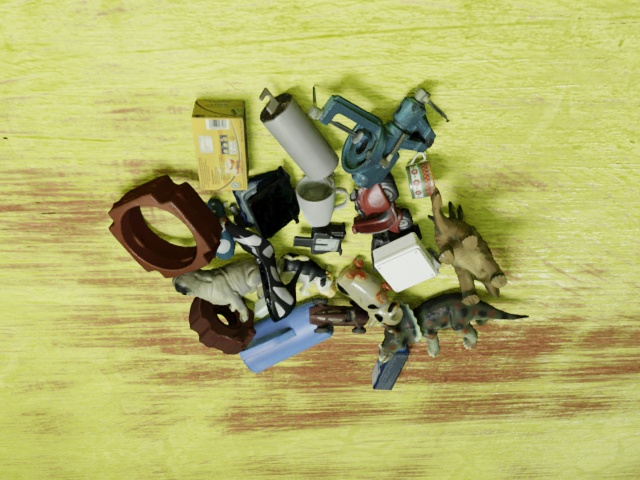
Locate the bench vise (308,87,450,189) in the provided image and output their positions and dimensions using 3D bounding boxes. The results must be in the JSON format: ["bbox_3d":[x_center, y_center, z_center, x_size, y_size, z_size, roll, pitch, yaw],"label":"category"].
[{"bbox_3d":[0.094,-0.208,1.000,0.240,0.129,0.223,21,128,-30],"label":"bench vise"}]

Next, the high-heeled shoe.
[{"bbox_3d":[-0.143,0.074,1.200,0.248,0.086,0.145,36,79,-24],"label":"high-heeled shoe"}]

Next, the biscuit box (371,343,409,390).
[{"bbox_3d":[0.209,0.371,1.605,0.063,0.059,0.202,7,134,-9],"label":"biscuit box"}]

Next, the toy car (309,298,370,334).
[{"bbox_3d":[0.053,0.192,1.360,0.202,0.089,0.053,10,166,-44],"label":"toy car"}]

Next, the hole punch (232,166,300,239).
[{"bbox_3d":[-0.114,-0.080,1.134,0.116,0.092,0.142,-36,125,-25],"label":"hole punch"}]

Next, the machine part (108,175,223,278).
[{"bbox_3d":[-0.323,-0.026,1.134,0.201,0.087,0.201,-18,119,29],"label":"machine part"}]

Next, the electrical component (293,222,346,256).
[{"bbox_3d":[-0.003,-0.004,1.237,0.119,0.048,0.074,1,133,-5],"label":"electrical component"}]

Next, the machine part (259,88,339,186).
[{"bbox_3d":[-0.037,-0.194,1.032,0.079,0.079,0.243,-27,129,20],"label":"machine part"}]

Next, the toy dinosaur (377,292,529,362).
[{"bbox_3d":[0.334,0.201,1.419,0.405,0.131,0.192,-22,132,8],"label":"toy dinosaur"}]

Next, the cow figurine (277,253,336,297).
[{"bbox_3d":[-0.025,0.082,1.309,0.167,0.068,0.098,17,124,-20],"label":"cow figurine"}]

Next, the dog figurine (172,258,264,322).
[{"bbox_3d":[-0.226,0.079,1.248,0.190,0.172,0.121,37,164,-31],"label":"dog figurine"}]

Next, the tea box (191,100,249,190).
[{"bbox_3d":[-0.189,-0.180,1.040,0.098,0.068,0.169,1,135,-5],"label":"tea box"}]

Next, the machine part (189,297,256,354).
[{"bbox_3d":[-0.240,0.195,1.332,0.179,0.179,0.056,28,123,-27],"label":"machine part"}]

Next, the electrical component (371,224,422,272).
[{"bbox_3d":[0.179,0.027,1.274,0.115,0.058,0.134,-4,133,3],"label":"electrical component"}]

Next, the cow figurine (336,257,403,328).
[{"bbox_3d":[0.123,0.143,1.334,0.195,0.085,0.127,38,141,-6],"label":"cow figurine"}]

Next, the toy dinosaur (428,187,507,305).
[{"bbox_3d":[0.334,0.036,1.194,0.105,0.199,0.470,-24,131,17],"label":"toy dinosaur"}]

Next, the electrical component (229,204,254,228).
[{"bbox_3d":[-0.162,-0.048,1.201,0.063,0.021,0.093,-14,134,10],"label":"electrical component"}]

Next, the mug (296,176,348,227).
[{"bbox_3d":[0.005,-0.080,1.150,0.110,0.081,0.107,-10,145,-5],"label":"mug"}]

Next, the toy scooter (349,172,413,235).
[{"bbox_3d":[0.117,-0.067,1.169,0.135,0.075,0.183,-20,137,15],"label":"toy scooter"}]

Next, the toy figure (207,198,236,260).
[{"bbox_3d":[-0.223,-0.024,1.198,0.064,0.058,0.154,-30,138,-24],"label":"toy figure"}]
